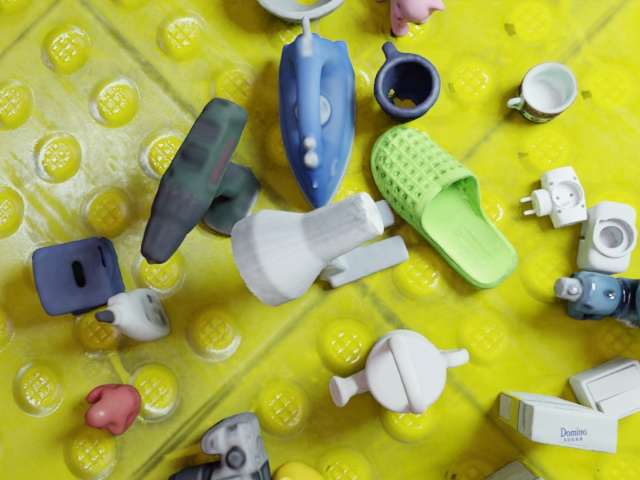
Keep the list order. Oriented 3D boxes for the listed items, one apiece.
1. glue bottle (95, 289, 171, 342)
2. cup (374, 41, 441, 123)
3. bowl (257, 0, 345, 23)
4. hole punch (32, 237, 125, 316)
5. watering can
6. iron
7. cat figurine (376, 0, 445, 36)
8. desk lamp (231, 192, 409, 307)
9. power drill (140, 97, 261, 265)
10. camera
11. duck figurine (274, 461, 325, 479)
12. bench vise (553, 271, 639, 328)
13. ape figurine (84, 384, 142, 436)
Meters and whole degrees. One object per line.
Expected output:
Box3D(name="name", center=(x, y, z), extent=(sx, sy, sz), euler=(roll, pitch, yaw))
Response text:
Box3D(name="glue bottle", center=(-0.261, 0.103, 0.787), extent=(0.037, 0.173, 0.078), euler=(-25, 80, 3))
Box3D(name="cup", center=(0.118, -0.218, 0.823), extent=(0.091, 0.095, 0.118), euler=(-25, 81, 3))
Box3D(name="bowl", center=(-0.024, -0.399, 0.872), extent=(0.167, 0.075, 0.167), euler=(-1, 83, 7))
Box3D(name="hole punch", center=(-0.355, 0.051, 0.845), extent=(0.101, 0.091, 0.108), euler=(-19, 81, 4))
Box3D(name="watering can", center=(0.101, 0.172, 0.726), extent=(0.173, 0.194, 0.101), euler=(-38, 80, 1))
Box3D(name="iron", center=(-0.009, -0.174, 0.808), extent=(0.118, 0.141, 0.258), euler=(-3, 83, 6))
Box3D(name="cat figurine", center=(0.125, -0.360, 0.828), extent=(0.067, 0.118, 0.128), euler=(-30, 80, 2))
Box3D(name="desk lamp", center=(0.007, 0.003, 0.748), extent=(0.203, 0.213, 0.118), euler=(-22, 81, 4))
Box3D(name="power drill", center=(-0.150, -0.066, 0.777), extent=(0.075, 0.208, 0.230), euler=(19, 85, 9))
Box3D(name="camera", center=(-0.143, 0.324, 0.782), extent=(0.136, 0.101, 0.143), euler=(-14, 81, 5))
Box3D(name="duck figurine", center=(-0.026, 0.357, 0.772), extent=(0.077, 0.086, 0.104), euler=(-36, 80, 1))
Box3D(name="bench vise", center=(0.403, 0.082, 0.689), extent=(0.207, 0.220, 0.121), euler=(-11, 82, 5))
Box3D(name="ape figurine", center=(-0.301, 0.243, 0.815), extent=(0.076, 0.092, 0.078), euler=(-23, 81, 3))
